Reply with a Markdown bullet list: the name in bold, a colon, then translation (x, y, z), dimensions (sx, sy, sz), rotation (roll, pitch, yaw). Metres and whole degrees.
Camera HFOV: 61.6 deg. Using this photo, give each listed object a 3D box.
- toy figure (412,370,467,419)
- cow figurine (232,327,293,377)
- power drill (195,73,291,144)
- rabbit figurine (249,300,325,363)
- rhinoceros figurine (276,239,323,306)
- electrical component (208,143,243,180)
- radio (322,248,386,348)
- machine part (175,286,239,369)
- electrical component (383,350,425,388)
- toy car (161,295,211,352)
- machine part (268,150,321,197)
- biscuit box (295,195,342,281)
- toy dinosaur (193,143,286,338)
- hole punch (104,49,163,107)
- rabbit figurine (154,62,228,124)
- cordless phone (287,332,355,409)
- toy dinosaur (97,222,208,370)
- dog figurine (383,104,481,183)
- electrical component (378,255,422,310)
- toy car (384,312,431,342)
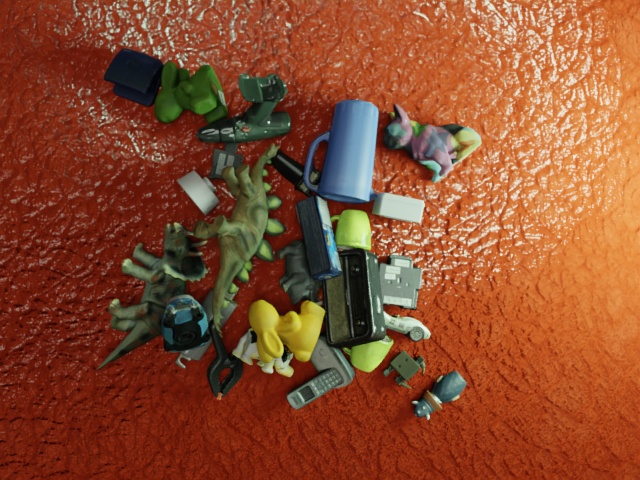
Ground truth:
- **toy figure**: translation (0.306, 0.401, 1.379), dimensions (0.154, 0.064, 0.057), rotation (-40, 131, 3)
- **cow figurine**: translation (-0.124, 0.276, 1.330), dimensions (0.167, 0.068, 0.098), rotation (31, 80, -34)
- **power drill**: translation (-0.170, -0.295, 1.260), dimensions (0.232, 0.207, 0.086), rotation (-7, 65, -20)
- **rabbit figurine**: translation (-0.095, 0.212, 1.273), dimensions (0.173, 0.122, 0.162), rotation (28, 61, -12)
- **rhinoceros figurine**: translation (-0.047, 0.094, 1.348), dimensions (0.112, 0.073, 0.190), rotation (-14, 90, -14)
- **electrical component**: translation (-0.229, -0.201, 1.339), dimensions (0.075, 0.048, 0.119), rotation (16, 92, -4)
- **radio**: translation (0.079, 0.139, 1.299), dimensions (0.131, 0.073, 0.229), rotation (-14, 73, 29)
- **machine part**: translation (-0.283, 0.207, 1.328), dimensions (0.079, 0.079, 0.243), rotation (35, 90, -4)
- **electrical component**: translation (0.223, 0.331, 1.382), dimensions (0.078, 0.045, 0.102), rotation (39, 85, 25)
- **toy car**: translation (-0.317, 0.180, 1.235), dimensions (0.109, 0.161, 0.103), rotation (-14, 47, -16)
- **machine part**: translation (-0.064, -0.174, 1.356), dimensions (0.139, 0.039, 0.084), rotation (32, 97, -6)
- **biscuit box**: translation (-0.003, -0.004, 1.307), dimensions (0.063, 0.059, 0.202), rotation (-22, 67, 26)
- **toy dinosaur**: translation (-0.186, -0.010, 1.267), dimensions (0.198, 0.105, 0.471), rotation (31, 78, -40)
- **hole punch**: translation (-0.448, -0.401, 1.303), dimensions (0.142, 0.092, 0.115), rotation (19, 86, 0)
- **rabbit figurine**: translation (-0.332, -0.350, 1.299), dimensions (0.170, 0.121, 0.159), rotation (-16, 88, 11)
- **cordless phone**: translation (-0.020, 0.326, 1.347), dimensions (0.184, 0.089, 0.146), rotation (-33, 93, 2)
- **toy dinosaur**: translation (-0.396, 0.143, 1.306), dimensions (0.192, 0.131, 0.404), rotation (17, 96, -3)
- **dog figurine**: translation (0.268, -0.263, 1.342), dimensions (0.191, 0.108, 0.219), rotation (-42, 91, -1)
- **electrical component**: translation (0.196, 0.106, 1.362), dimensions (0.115, 0.058, 0.134), rotation (10, 81, -6)
- **toy car**: translation (0.184, 0.208, 1.359), dimensions (0.202, 0.073, 0.056), rotation (18, 88, -4)
